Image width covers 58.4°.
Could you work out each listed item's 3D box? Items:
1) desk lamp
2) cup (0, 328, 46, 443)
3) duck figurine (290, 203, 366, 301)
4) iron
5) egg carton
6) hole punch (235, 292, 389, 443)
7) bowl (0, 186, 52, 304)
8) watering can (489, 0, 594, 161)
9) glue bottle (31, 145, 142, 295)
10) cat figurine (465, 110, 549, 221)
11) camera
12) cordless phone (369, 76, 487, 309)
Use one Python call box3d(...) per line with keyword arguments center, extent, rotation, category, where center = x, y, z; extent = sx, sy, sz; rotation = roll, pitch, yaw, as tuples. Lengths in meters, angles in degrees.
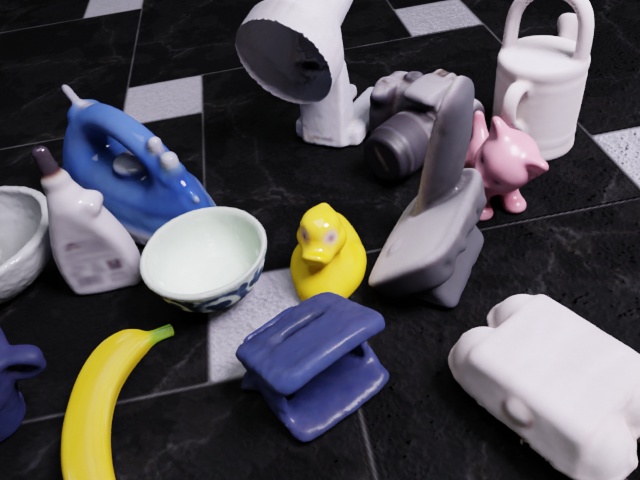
box3d(center=(0.001, -0.222, 0.708), extent=(0.117, 0.214, 0.203), rotation=(15, 48, 23), category="desk lamp")
box3d(center=(-0.272, 0.123, 0.472), extent=(0.117, 0.095, 0.091), rotation=(-10, 43, -1), category="cup")
box3d(center=(0.005, 0.002, 0.563), extent=(0.077, 0.086, 0.104), rotation=(4, 44, 13), category="duck figurine")
box3d(center=(-0.203, -0.084, 0.647), extent=(0.257, 0.142, 0.119), rotation=(26, 53, 32), category="iron")
box3d(center=(0.177, 0.109, 0.435), extent=(0.107, 0.069, 0.149), rotation=(-33, 48, -24), category="egg carton")
box3d(center=(-0.010, 0.090, 0.468), extent=(0.109, 0.091, 0.100), rotation=(-31, 48, -23), category="hole punch")
box3d(center=(-0.356, 0.020, 0.610), extent=(0.167, 0.075, 0.167), rotation=(-4, 43, 4), category="bowl")
box3d(center=(0.255, -0.201, 0.659), extent=(0.100, 0.194, 0.173), rotation=(7, 45, 16), category="watering can")
box3d(center=(-0.235, -0.018, 0.558), extent=(0.078, 0.173, 0.037), rotation=(-10, 43, -2), category="glue bottle")
box3d(center=(0.187, -0.087, 0.606), extent=(0.067, 0.118, 0.127), rotation=(-11, 43, -2), category="cat figurine")
box3d(center=(0.105, -0.142, 0.689), extent=(0.137, 0.101, 0.142), rotation=(-38, 50, -27), category="camera")
box3d(center=(0.101, -0.042, 0.522), extent=(0.094, 0.185, 0.148), rotation=(11, 47, 20), category="cordless phone")
